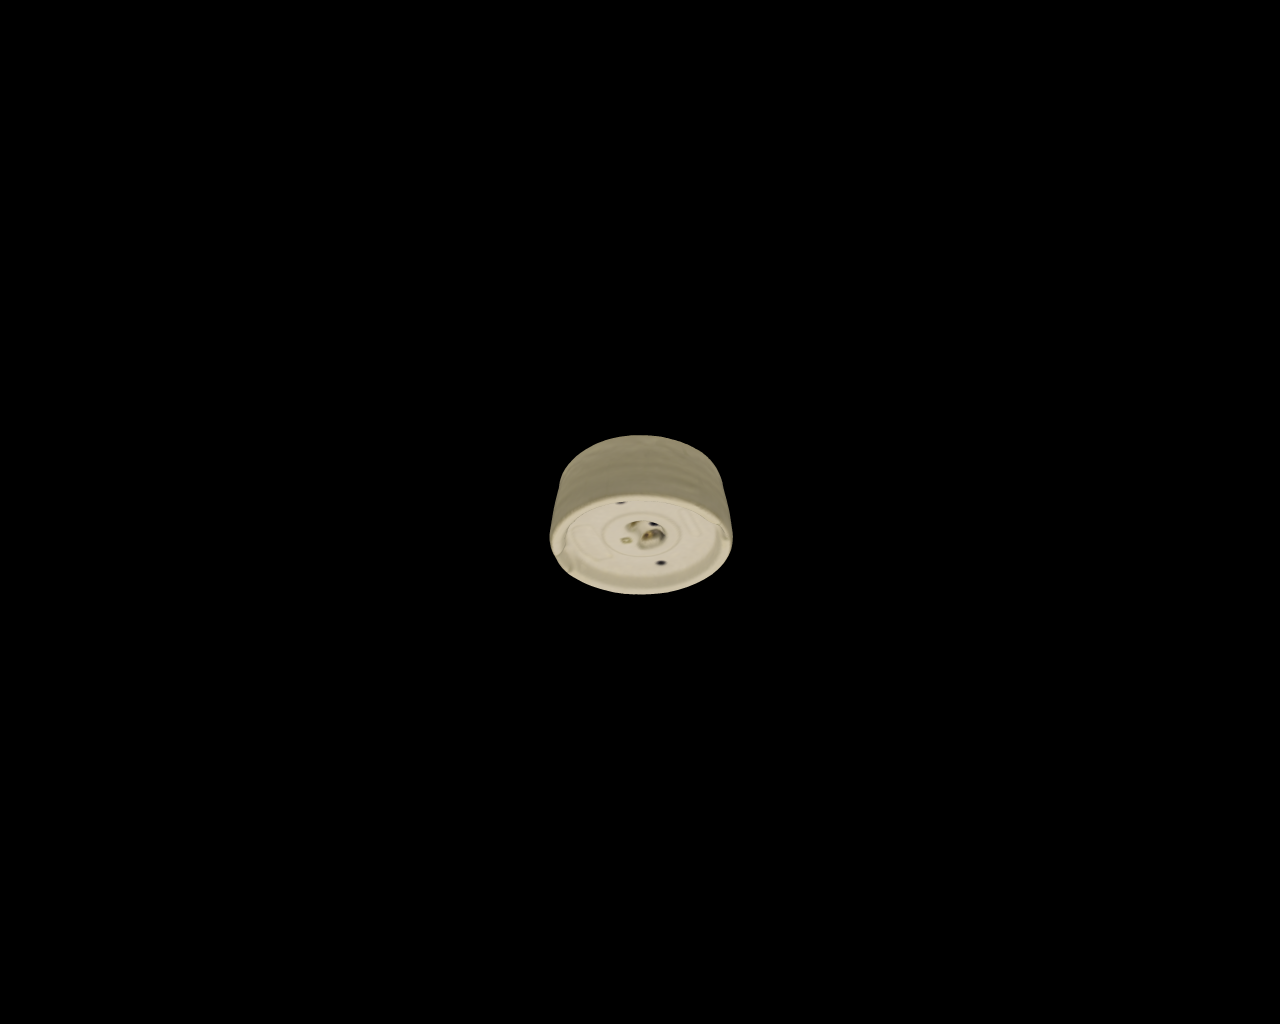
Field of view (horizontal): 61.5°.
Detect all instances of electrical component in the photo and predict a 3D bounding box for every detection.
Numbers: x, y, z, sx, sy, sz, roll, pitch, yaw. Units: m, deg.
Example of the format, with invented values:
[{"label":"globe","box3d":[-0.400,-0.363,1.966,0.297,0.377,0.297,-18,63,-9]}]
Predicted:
[{"label":"electrical component","box3d":[0.001,-0.003,0.650,0.108,0.060,0.108,0,-35,0]}]
